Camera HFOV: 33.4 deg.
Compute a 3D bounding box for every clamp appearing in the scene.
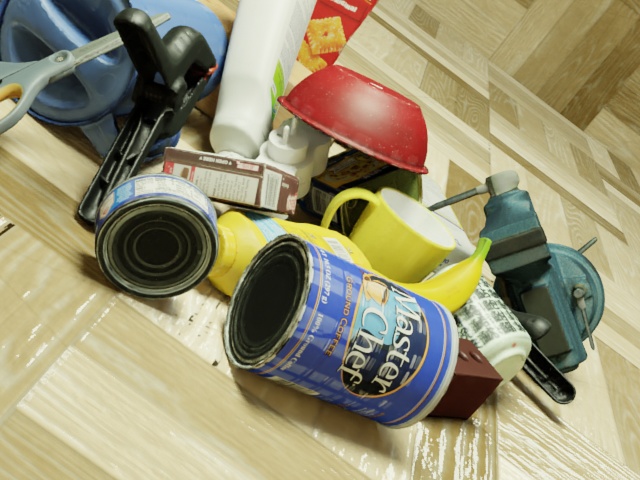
[{"bbox_3d":[-0.130,-0.106,0.834,0.036,0.165,0.209,21,18,6],"label":"clamp"},{"bbox_3d":[0.182,0.083,1.057,0.172,0.039,0.120,39,-23,39],"label":"clamp"}]

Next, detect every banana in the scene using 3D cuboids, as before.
[{"bbox_3d":[0.079,0.041,0.902,0.037,0.069,0.197,3,9,41],"label":"banana"}]

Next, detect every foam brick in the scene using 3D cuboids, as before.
[{"bbox_3d":[0.105,0.115,0.903,0.078,0.051,0.053,13,31,-49],"label":"foam brick"}]

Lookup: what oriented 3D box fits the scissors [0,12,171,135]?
[{"bbox_3d":[-0.213,-0.135,0.801,0.096,0.016,0.201,27,54,25],"label":"scissors"}]

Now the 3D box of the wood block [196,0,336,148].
[{"bbox_3d":[-0.070,-0.164,1.161,0.206,0.091,0.090,38,20,-2],"label":"wood block"}]

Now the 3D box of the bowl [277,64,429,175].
[{"bbox_3d":[0.043,-0.122,1.013,0.162,0.055,0.162,25,12,-6],"label":"bowl"}]

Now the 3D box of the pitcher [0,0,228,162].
[{"bbox_3d":[-0.169,-0.163,0.962,0.145,0.149,0.242,26,14,12],"label":"pitcher"}]

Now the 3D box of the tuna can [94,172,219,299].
[{"bbox_3d":[-0.113,-0.002,0.738,0.086,0.086,0.034,28,23,-25],"label":"tuna can"}]

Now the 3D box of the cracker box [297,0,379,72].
[{"bbox_3d":[0.000,-0.252,1.291,0.072,0.214,0.164,34,20,-10],"label":"cracker box"}]

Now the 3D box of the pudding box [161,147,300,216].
[{"bbox_3d":[-0.074,-0.047,0.891,0.090,0.039,0.113,10,-2,13],"label":"pudding box"}]

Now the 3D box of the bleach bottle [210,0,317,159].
[{"bbox_3d":[-0.060,-0.175,1.045,0.068,0.250,0.102,9,-23,13],"label":"bleach bottle"}]

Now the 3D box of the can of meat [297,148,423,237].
[{"bbox_3d":[0.037,-0.050,1.068,0.101,0.057,0.084,-24,33,-29],"label":"can of meat"}]

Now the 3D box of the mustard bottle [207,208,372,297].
[{"bbox_3d":[-0.038,0.018,0.863,0.191,0.058,0.096,14,34,-49],"label":"mustard bottle"}]

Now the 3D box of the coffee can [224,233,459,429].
[{"bbox_3d":[0.016,0.068,0.779,0.140,0.103,0.103,26,23,-29],"label":"coffee can"}]

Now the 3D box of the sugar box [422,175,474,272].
[{"bbox_3d":[0.118,-0.028,1.252,0.093,0.048,0.176,29,25,-25],"label":"sugar box"}]
